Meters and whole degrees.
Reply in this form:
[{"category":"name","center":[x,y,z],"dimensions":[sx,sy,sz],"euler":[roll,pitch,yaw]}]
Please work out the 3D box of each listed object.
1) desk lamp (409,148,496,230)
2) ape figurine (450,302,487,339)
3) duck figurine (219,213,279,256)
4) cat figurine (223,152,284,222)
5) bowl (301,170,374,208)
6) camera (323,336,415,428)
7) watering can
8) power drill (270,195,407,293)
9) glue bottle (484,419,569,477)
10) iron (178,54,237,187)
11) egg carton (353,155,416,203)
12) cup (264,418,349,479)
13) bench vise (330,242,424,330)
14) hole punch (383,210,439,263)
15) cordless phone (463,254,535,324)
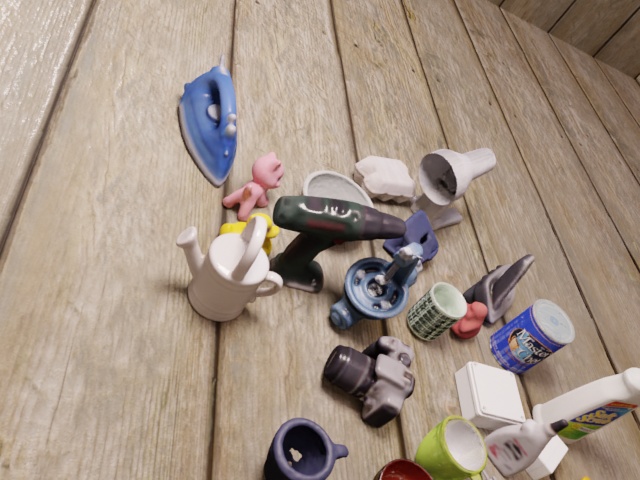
[{"category":"desk lamp","center":[0.301,-0.128,1.335],"dimensions":[0.204,0.213,0.117],"euler":[-15,63,-42]},{"category":"ape figurine","center":[0.306,0.158,1.173],"dimensions":[0.076,0.092,0.078],"euler":[40,41,4]},{"category":"duck figurine","center":[-0.124,-0.015,1.035],"dimensions":[0.105,0.086,0.077],"euler":[15,46,-23]},{"category":"cat figurine","center":[-0.116,-0.113,1.105],"dimensions":[0.067,0.117,0.128],"euler":[39,41,2]},{"category":"bowl","center":[0.027,-0.061,1.189],"dimensions":[0.168,0.074,0.167],"euler":[19,45,-20]},{"category":"camera","center":[0.085,0.215,0.962],"dimensions":[0.137,0.100,0.143],"euler":[30,42,-9]},{"category":"watering can","center":[-0.138,0.037,0.896],"dimensions":[0.173,0.193,0.100],"euler":[7,50,-30]},{"category":"power drill","center":[0.009,0.004,1.018],"dimensions":[0.230,0.208,0.075],"euler":[16,46,-23]},{"category":"glue bottle","center":[0.357,0.344,0.981],"dimensions":[0.037,0.173,0.078],"euler":[-24,69,-45]},{"category":"iron","center":[-0.200,-0.246,1.148],"dimensions":[0.119,0.141,0.258],"euler":[5,51,-31]},{"category":"egg carton","center":[0.154,-0.142,1.354],"dimensions":[0.151,0.069,0.107],"euler":[2,52,-33]},{"category":"cup","center":[-0.027,0.309,0.803],"dimensions":[0.118,0.095,0.091],"euler":[9,49,-28]},{"category":"bench vise","center":[0.126,0.057,1.043],"dimensions":[0.121,0.219,0.208],"euler":[39,41,2]},{"category":"hole punch","center":[0.212,0.002,1.249],"dimensions":[0.101,0.091,0.109],"euler":[45,42,9]},{"category":"cordless phone","center":[0.415,0.088,1.242],"dimensions":[0.094,0.185,0.148],"euler":[48,42,12]}]
